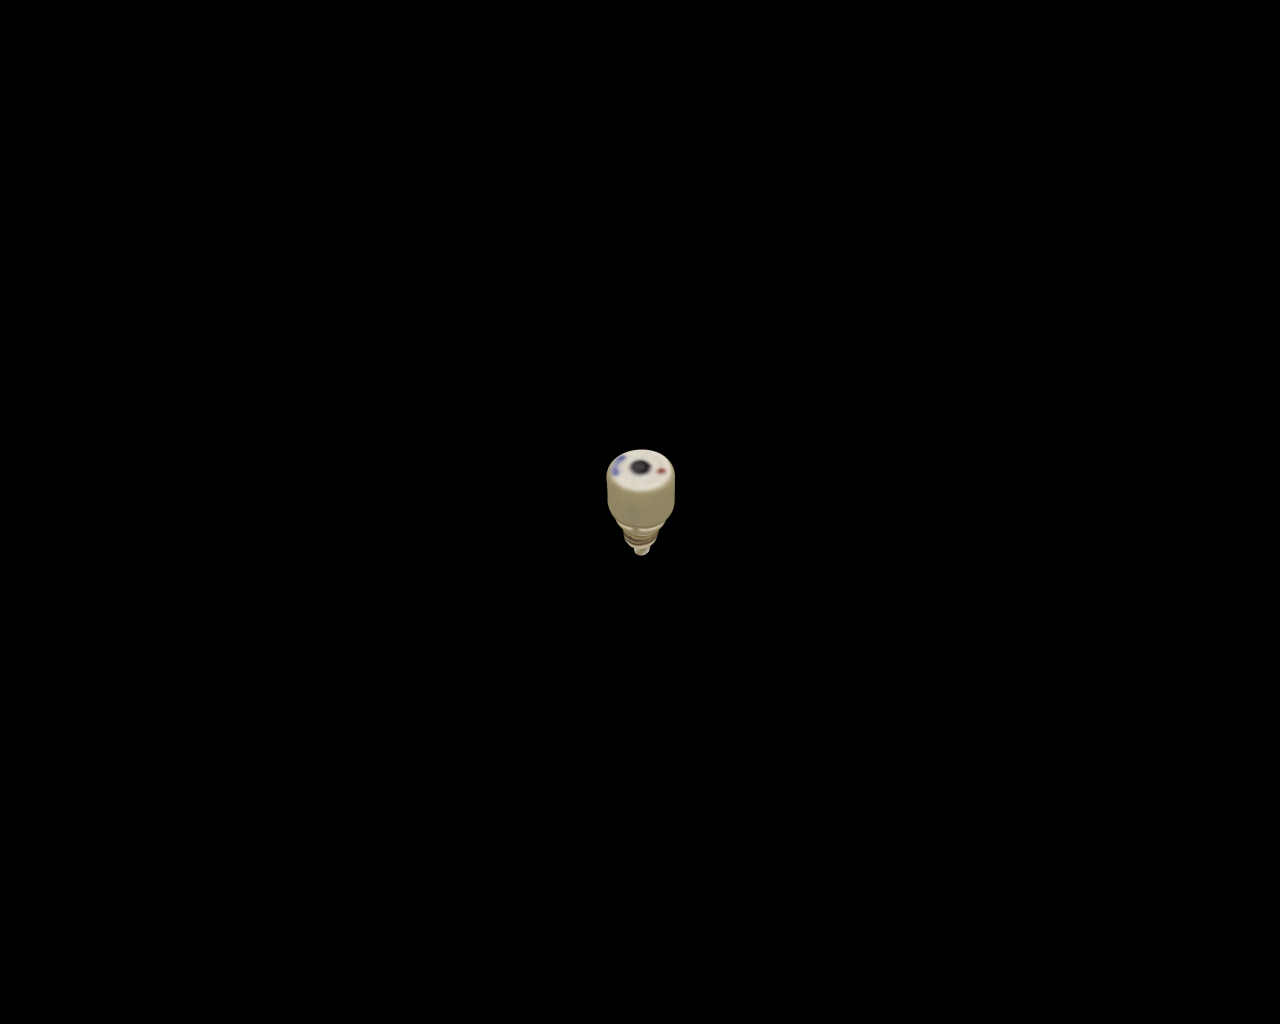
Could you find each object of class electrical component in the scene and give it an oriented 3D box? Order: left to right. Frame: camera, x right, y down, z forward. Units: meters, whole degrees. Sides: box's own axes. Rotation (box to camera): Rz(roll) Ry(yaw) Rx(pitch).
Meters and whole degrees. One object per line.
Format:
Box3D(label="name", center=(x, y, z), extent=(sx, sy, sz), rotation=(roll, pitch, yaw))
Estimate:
Box3D(label="electrical component", center=(0.001, -0.003, 0.650), extent=(0.040, 0.040, 0.078), rotation=(0, -44, 0))
